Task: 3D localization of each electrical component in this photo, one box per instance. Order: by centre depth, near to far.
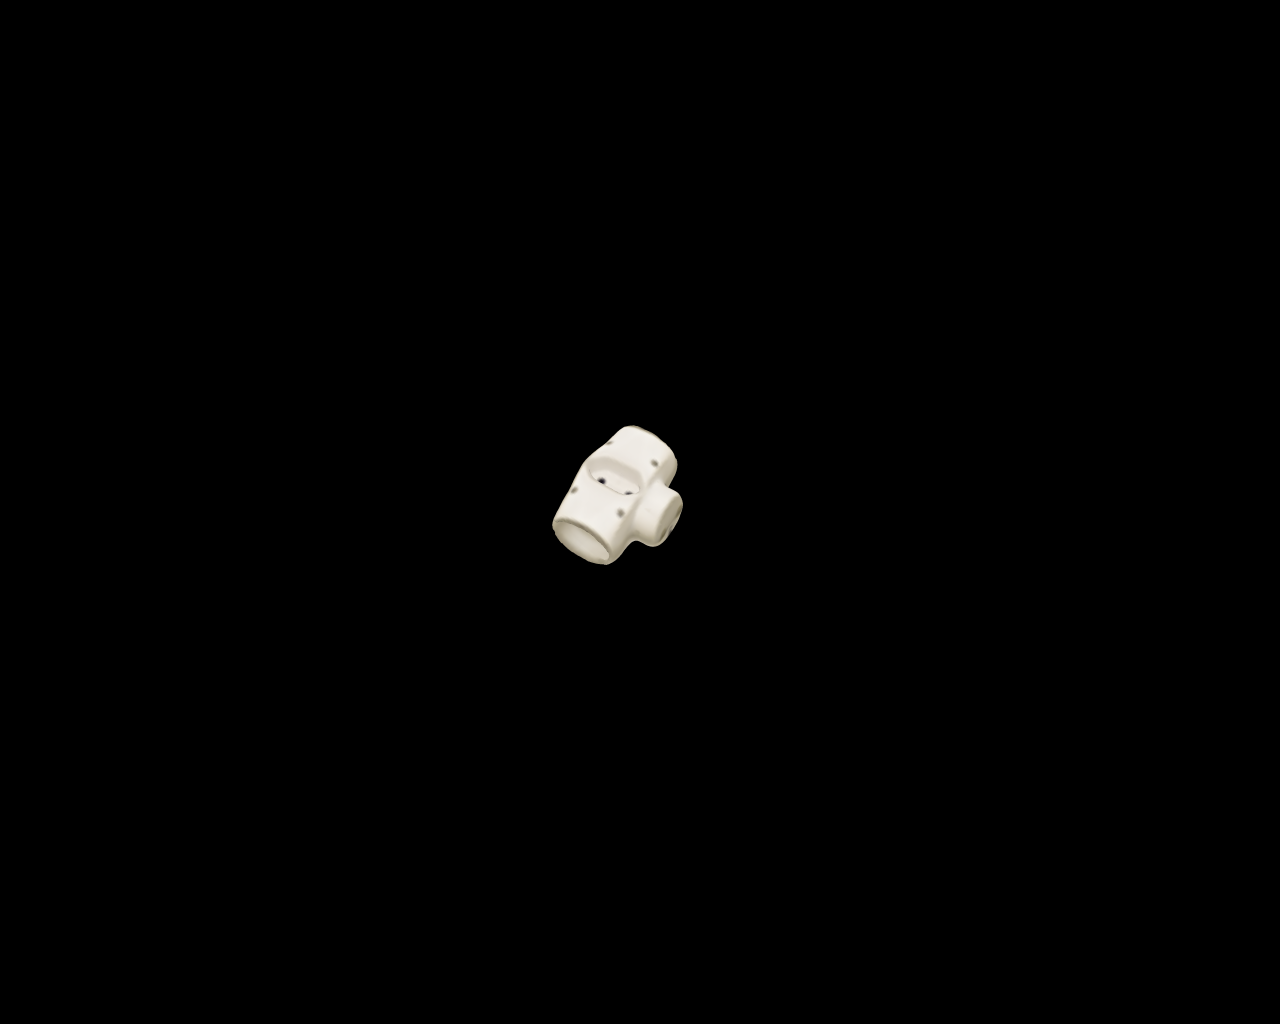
[{"bbox_3d":[0.001,-0.003,0.650,0.079,0.077,0.043,28,-28,16],"label":"electrical component"}]
